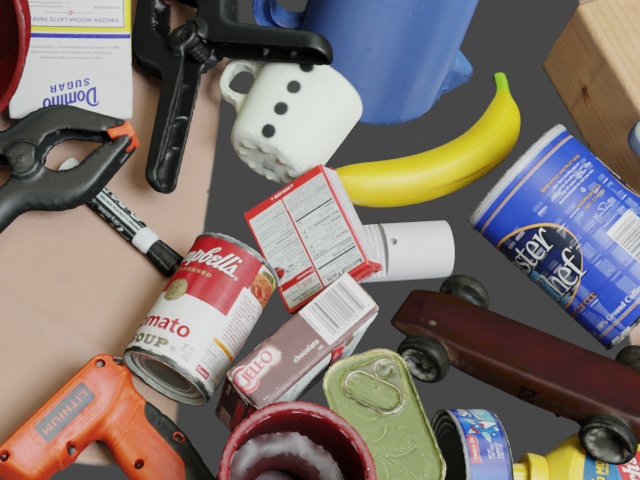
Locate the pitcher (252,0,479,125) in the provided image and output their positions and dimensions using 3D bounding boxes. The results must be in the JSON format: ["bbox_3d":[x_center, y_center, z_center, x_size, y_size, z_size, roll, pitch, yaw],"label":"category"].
[{"bbox_3d":[0.054,-0.208,0.789,0.149,0.243,0.145,-26,69,-26],"label":"pitcher"}]

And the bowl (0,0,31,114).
[{"bbox_3d":[-0.259,-0.158,0.742,0.162,0.162,0.055,33,30,6],"label":"bowl"}]

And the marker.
[{"bbox_3d":[-0.146,-0.016,0.788,0.121,0.020,0.020,41,65,11],"label":"marker"}]

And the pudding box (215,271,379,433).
[{"bbox_3d":[-0.017,0.082,0.725,0.113,0.090,0.039,-38,78,-24],"label":"pudding box"}]

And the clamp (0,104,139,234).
[{"bbox_3d":[-0.220,-0.059,0.771,0.171,0.039,0.120,-26,83,-10],"label":"clamp"}]

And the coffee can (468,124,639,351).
[{"bbox_3d":[0.196,-0.003,0.795,0.140,0.103,0.102,44,65,11],"label":"coffee can"}]

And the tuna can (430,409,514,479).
[{"bbox_3d":[0.099,0.156,0.713,0.033,0.086,0.086,0,65,-12],"label":"tuna can"}]

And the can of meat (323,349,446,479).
[{"bbox_3d":[0.041,0.135,0.706,0.057,0.084,0.102,-17,63,-7],"label":"can of meat"}]

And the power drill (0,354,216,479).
[{"bbox_3d":[-0.117,0.180,0.682,0.188,0.057,0.184,40,61,7],"label":"power drill"}]

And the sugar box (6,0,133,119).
[{"bbox_3d":[-0.185,-0.179,0.786,0.093,0.176,0.048,0,23,-11],"label":"sugar box"}]

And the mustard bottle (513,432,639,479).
[{"bbox_3d":[0.211,0.181,0.736,0.191,0.058,0.096,11,62,-4],"label":"mustard bottle"}]

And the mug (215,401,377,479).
[{"bbox_3d":[-0.026,0.162,0.633,0.093,0.082,0.117,30,59,1],"label":"mug"}]

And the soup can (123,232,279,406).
[{"bbox_3d":[-0.082,0.055,0.738,0.068,0.068,0.102,28,63,4],"label":"soup can"}]

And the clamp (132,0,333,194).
[{"bbox_3d":[-0.099,-0.139,0.816,0.164,0.036,0.210,-43,50,3],"label":"clamp"}]

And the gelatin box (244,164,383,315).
[{"bbox_3d":[-0.005,0.001,0.779,0.073,0.030,0.089,-33,69,20],"label":"gelatin box"}]

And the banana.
[{"bbox_3d":[0.093,-0.066,0.847,0.197,0.037,0.070,-30,56,-23],"label":"banana"}]

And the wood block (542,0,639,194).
[{"bbox_3d":[0.276,-0.092,0.858,0.090,0.091,0.206,-18,70,-17],"label":"wood block"}]

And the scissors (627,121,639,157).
[{"bbox_3d":[0.325,-0.049,0.785,0.201,0.016,0.096,8,66,-5],"label":"scissors"}]
